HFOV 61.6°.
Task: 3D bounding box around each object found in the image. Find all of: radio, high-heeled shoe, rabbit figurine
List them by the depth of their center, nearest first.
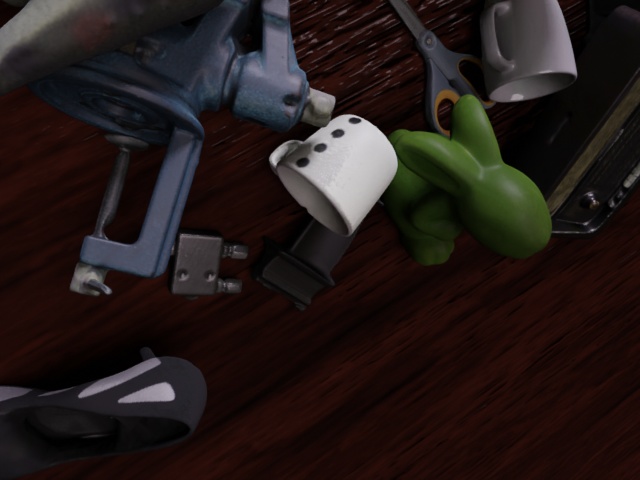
[{"bbox_3d":[-0.206,0.161,0.412,0.249,0.145,0.086,-30,116,-16],"label":"high-heeled shoe"},{"bbox_3d":[0.138,-0.050,0.492,0.121,0.170,0.158,-36,119,-11],"label":"rabbit figurine"},{"bbox_3d":[0.296,-0.107,0.562,0.131,0.073,0.229,6,128,-28],"label":"radio"}]

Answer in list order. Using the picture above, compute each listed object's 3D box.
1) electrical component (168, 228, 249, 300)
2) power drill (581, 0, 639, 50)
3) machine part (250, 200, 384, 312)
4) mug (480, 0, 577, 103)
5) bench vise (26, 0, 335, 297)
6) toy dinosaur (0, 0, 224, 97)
[{"bbox_3d":[-0.112,0.022,0.482,0.094,0.021,0.063,6,105,-28],"label":"electrical component"},{"bbox_3d":[0.388,-0.284,0.595,0.207,0.086,0.231,-24,117,-25],"label":"power drill"},{"bbox_3d":[-0.001,-0.002,0.519,0.084,0.039,0.139,39,90,-25],"label":"machine part"},{"bbox_3d":[0.186,-0.196,0.514,0.109,0.081,0.107,-2,83,-34],"label":"mug"},{"bbox_3d":[-0.108,-0.072,0.385,0.223,0.129,0.240,18,81,-22],"label":"bench vise"},{"bbox_3d":[-0.080,-0.216,0.297,0.192,0.131,0.404,17,99,-20],"label":"toy dinosaur"}]
